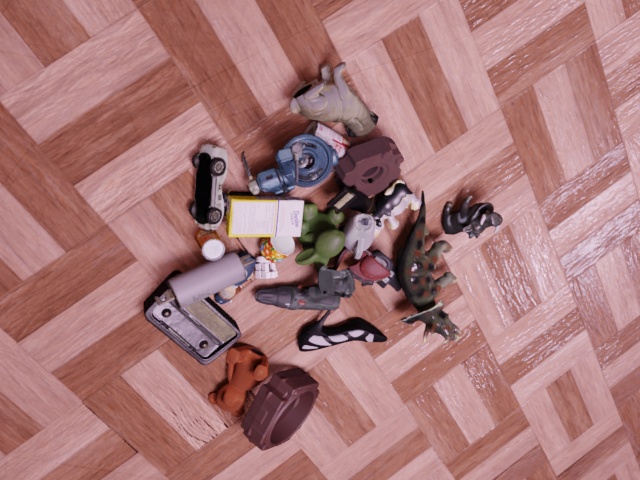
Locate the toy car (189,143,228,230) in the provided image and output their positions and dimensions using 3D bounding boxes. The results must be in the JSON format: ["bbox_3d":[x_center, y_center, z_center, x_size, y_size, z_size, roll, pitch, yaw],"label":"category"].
[{"bbox_3d":[-0.255,-0.120,1.236,0.056,0.074,0.201,-18,121,-53],"label":"toy car"}]

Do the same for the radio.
[{"bbox_3d":[-0.318,0.196,1.330,0.131,0.073,0.229,-43,115,-2],"label":"radio"}]

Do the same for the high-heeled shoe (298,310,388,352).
[{"bbox_3d":[0.064,0.283,1.500,0.248,0.086,0.145,26,103,-22],"label":"high-heeled shoe"}]

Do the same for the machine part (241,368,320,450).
[{"bbox_3d":[-0.101,0.452,1.444,0.201,0.087,0.201,11,108,-61],"label":"machine part"}]

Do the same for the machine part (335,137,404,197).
[{"bbox_3d":[0.120,-0.171,1.318,0.179,0.056,0.179,-20,151,-12],"label":"machine part"}]

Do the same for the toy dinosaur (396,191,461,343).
[{"bbox_3d":[0.267,0.088,1.445,0.192,0.131,0.404,-36,113,-39],"label":"toy dinosaur"}]

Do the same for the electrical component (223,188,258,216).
[{"bbox_3d":[-0.194,-0.088,1.287,0.102,0.045,0.078,6,105,-22],"label":"electrical component"}]

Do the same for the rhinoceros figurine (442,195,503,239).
[{"bbox_3d":[0.402,-0.056,1.438,0.073,0.190,0.112,31,70,-26],"label":"rhinoceros figurine"}]

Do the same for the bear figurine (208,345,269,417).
[{"bbox_3d":[-0.219,0.376,1.409,0.120,0.132,0.195,32,93,4],"label":"bear figurine"}]

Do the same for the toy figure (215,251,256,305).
[{"bbox_3d":[-0.218,0.100,1.344,0.064,0.058,0.154,34,99,12],"label":"toy figure"}]

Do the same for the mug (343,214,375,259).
[{"bbox_3d":[0.096,-0.014,1.326,0.081,0.107,0.109,11,67,0],"label":"mug"}]

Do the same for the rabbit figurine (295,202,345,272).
[{"bbox_3d":[-0.003,-0.004,1.316,0.121,0.170,0.159,23,100,-25],"label":"rabbit figurine"}]

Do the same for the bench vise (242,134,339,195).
[{"bbox_3d":[-0.066,-0.167,1.191,0.224,0.240,0.128,-9,86,1],"label":"bench vise"}]

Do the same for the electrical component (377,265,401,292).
[{"bbox_3d":[0.180,0.092,1.486,0.119,0.048,0.075,35,95,-28],"label":"electrical component"}]

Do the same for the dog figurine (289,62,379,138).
[{"bbox_3d":[0.034,-0.293,1.253,0.172,0.121,0.190,-36,119,-2],"label":"dog figurine"}]

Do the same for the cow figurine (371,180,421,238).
[{"bbox_3d":[0.172,-0.078,1.397,0.167,0.068,0.098,-42,134,7],"label":"cow figurine"}]

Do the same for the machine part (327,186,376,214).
[{"bbox_3d":[0.082,-0.093,1.326,0.139,0.039,0.084,12,129,-46],"label":"machine part"}]

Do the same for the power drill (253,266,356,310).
[{"bbox_3d":[-0.026,0.132,1.354,0.232,0.086,0.207,10,150,-30],"label":"power drill"}]

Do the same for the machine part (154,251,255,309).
[{"bbox_3d":[-0.262,0.092,1.243,0.243,0.079,0.079,-25,116,-24],"label":"machine part"}]

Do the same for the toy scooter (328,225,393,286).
[{"bbox_3d":[0.092,0.059,1.407,0.184,0.075,0.135,40,90,4],"label":"toy scooter"}]
